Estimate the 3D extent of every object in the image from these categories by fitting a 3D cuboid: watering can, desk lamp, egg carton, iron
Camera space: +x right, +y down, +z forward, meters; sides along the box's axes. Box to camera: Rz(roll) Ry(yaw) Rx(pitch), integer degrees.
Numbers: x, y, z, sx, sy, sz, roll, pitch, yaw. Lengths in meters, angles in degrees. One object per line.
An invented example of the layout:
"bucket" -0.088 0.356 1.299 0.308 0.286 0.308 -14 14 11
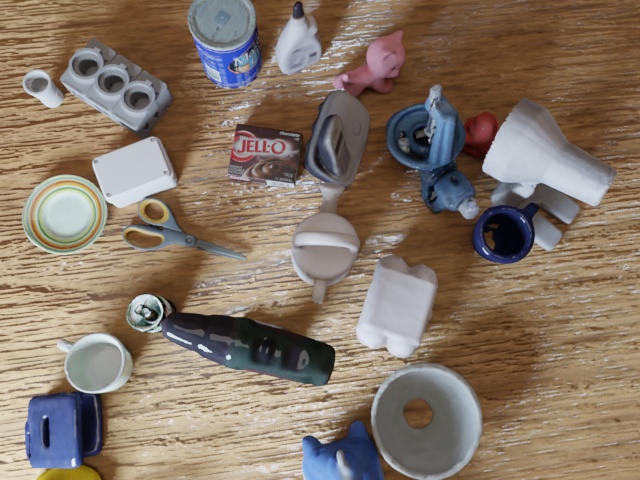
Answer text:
"watering can" 0.006 0.003 0.847 0.101 0.194 0.173 -15 81 -5
"desk lamp" 0.337 -0.098 0.870 0.203 0.213 0.118 36 81 4
"egg carton" 0.123 0.104 0.899 0.107 0.069 0.150 18 80 0
"iron" 0.053 0.400 0.808 0.118 0.141 0.258 -16 81 -5

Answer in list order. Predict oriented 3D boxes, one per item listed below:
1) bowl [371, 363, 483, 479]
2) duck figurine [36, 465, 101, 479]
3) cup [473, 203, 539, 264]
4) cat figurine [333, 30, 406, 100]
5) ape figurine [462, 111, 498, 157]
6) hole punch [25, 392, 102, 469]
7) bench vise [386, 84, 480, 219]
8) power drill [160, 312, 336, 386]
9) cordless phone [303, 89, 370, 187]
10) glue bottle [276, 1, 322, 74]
"bowl" 0.156 0.270 0.869 0.167 0.074 0.167 0 80 -3
"duck figurine" -0.372 0.366 0.821 0.104 0.086 0.077 1 80 -2
"cup" 0.290 -0.012 0.914 0.118 0.095 0.091 -42 84 -8
"cat figurine" 0.087 -0.285 0.939 0.128 0.117 0.067 -29 82 -7
"ape figurine" 0.263 -0.180 0.943 0.078 0.092 0.076 -19 82 -6
"hole punch" -0.380 0.279 0.833 0.101 0.091 0.109 -6 81 -4
"bench vise" 0.191 -0.140 0.868 0.207 0.219 0.121 42 81 5
"power drill" -0.094 0.151 0.810 0.229 0.208 0.076 14 80 0
"cordless phone" 0.031 -0.172 0.883 0.094 0.185 0.148 14 80 0
"glue bottle" -0.033 -0.327 0.912 0.078 0.173 0.037 -22 82 -6
